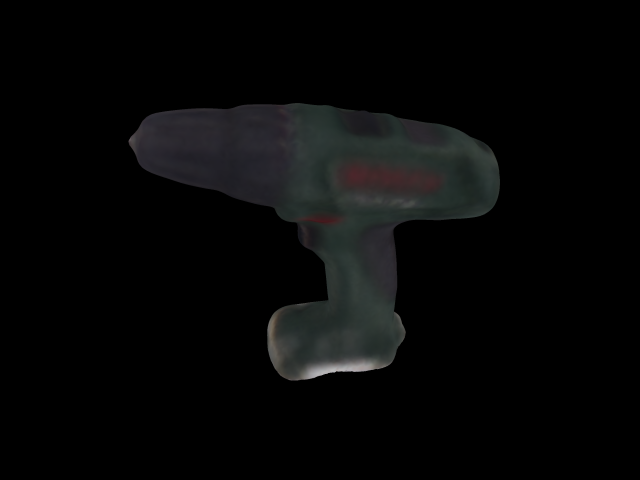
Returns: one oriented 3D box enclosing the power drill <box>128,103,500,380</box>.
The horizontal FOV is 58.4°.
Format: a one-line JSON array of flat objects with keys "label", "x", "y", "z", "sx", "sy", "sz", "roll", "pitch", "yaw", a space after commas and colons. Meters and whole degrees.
[{"label": "power drill", "x": 0.004, "y": 0.001, "z": 0.400, "sx": 0.230, "sy": 0.208, "sz": 0.075, "roll": -7, "pitch": 39, "yaw": -9}]
